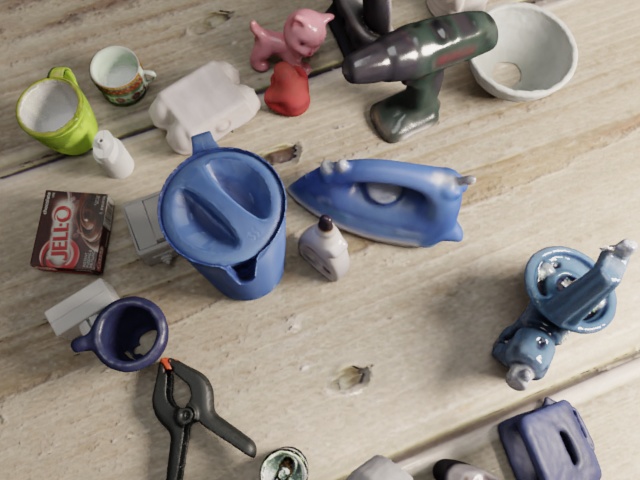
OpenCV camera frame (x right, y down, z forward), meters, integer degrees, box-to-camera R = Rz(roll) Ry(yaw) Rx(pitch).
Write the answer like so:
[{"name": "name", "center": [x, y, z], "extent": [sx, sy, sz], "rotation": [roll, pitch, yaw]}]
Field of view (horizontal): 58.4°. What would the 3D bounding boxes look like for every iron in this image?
[{"name": "iron", "center": [0.080, -0.072, 0.777], "extent": [0.258, 0.141, 0.119], "rotation": [8, 72, 1]}]

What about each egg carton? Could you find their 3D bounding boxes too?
[{"name": "egg carton", "center": [-0.169, -0.194, 0.847], "extent": [0.150, 0.069, 0.107], "rotation": [-36, 77, -12]}]

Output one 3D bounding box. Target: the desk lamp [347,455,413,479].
[{"name": "desk lamp", "center": [0.020, 0.329, 0.611], "extent": [0.203, 0.213, 0.118], "rotation": [-31, 75, -10]}]

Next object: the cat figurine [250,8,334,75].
[{"name": "cat figurine", "center": [-0.045, -0.308, 0.861], "extent": [0.127, 0.118, 0.067], "rotation": [5, 72, 0]}]

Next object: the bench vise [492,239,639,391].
[{"name": "bench vise", "center": [0.304, 0.089, 0.691], "extent": [0.121, 0.220, 0.207], "rotation": [16, 73, 4]}]

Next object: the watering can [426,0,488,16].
[{"name": "watering can", "center": [0.227, -0.437, 0.869], "extent": [0.101, 0.194, 0.173], "rotation": [-6, 73, -3]}]

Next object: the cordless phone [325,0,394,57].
[{"name": "cordless phone", "center": [0.067, -0.365, 0.847], "extent": [0.094, 0.185, 0.147], "rotation": [-25, 75, -9]}]

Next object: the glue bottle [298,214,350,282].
[{"name": "glue bottle", "center": [0.007, 0.003, 0.735], "extent": [0.078, 0.173, 0.037], "rotation": [42, 76, 11]}]

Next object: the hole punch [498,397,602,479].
[{"name": "hole punch", "center": [0.289, 0.256, 0.705], "extent": [0.101, 0.091, 0.108], "rotation": [-18, 74, -7]}]

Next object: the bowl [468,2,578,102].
[{"name": "bowl", "center": [0.300, -0.276, 0.882], "extent": [0.167, 0.075, 0.167], "rotation": [0, 72, -1]}]

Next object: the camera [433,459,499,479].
[{"name": "camera", "center": [0.131, 0.322, 0.675], "extent": [0.136, 0.101, 0.143], "rotation": [25, 73, 6]}]

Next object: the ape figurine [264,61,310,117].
[{"name": "ape figurine", "center": [-0.049, -0.231, 0.850], "extent": [0.078, 0.092, 0.076], "rotation": [-27, 75, -9]}]

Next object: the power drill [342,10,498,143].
[{"name": "power drill", "center": [0.128, -0.223, 0.791], "extent": [0.230, 0.208, 0.075], "rotation": [-28, 75, -9]}]

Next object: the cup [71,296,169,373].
[{"name": "cup", "center": [-0.244, 0.129, 0.730], "extent": [0.118, 0.095, 0.091], "rotation": [-13, 73, -5]}]
